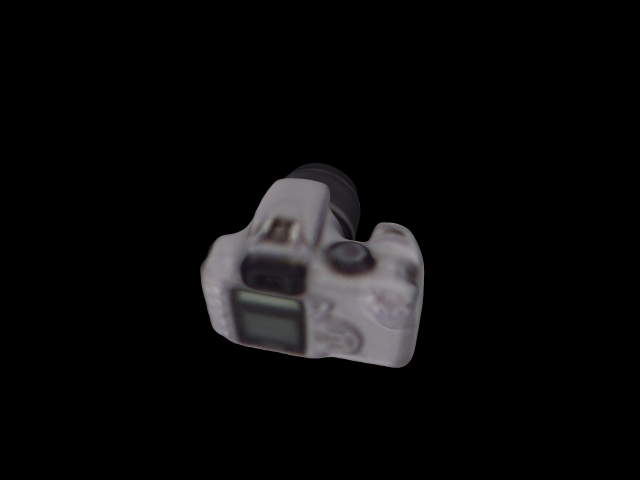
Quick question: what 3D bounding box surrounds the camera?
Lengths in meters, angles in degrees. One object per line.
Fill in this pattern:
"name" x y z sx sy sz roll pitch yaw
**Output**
"camera" 0.004 0.001 0.400 0.143 0.101 0.137 8 44 9
